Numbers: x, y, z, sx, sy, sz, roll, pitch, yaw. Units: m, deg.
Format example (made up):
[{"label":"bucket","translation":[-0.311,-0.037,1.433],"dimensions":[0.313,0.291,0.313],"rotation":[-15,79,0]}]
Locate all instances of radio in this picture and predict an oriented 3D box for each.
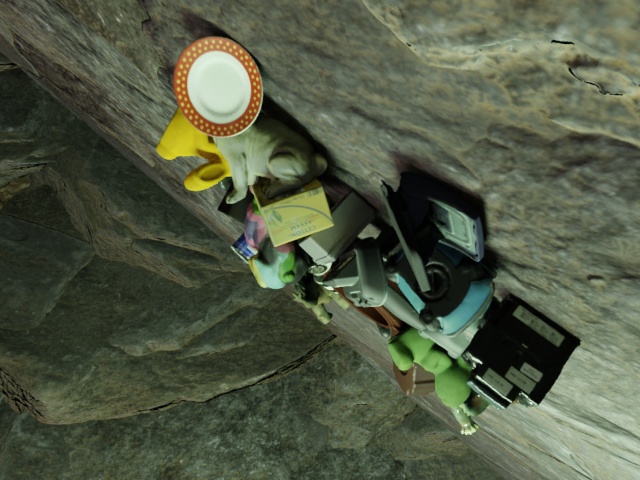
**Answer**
[{"label":"radio","translation":[-0.102,-0.039,1.156],"dimensions":[0.229,0.073,0.131],"rotation":[30,176,-25]}]

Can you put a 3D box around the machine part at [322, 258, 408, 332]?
[{"label":"machine part","translation":[0.099,0.095,1.124],"dimensions":[0.200,0.087,0.202],"rotation":[46,166,-24]}]

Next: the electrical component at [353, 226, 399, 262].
[{"label":"electrical component","translation":[0.113,0.017,0.878],"dimensions":[0.119,0.048,0.074],"rotation":[33,166,33]}]

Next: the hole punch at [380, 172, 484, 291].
[{"label":"hole punch","translation":[0.133,-0.018,0.641],"dimensions":[0.142,0.092,0.116],"rotation":[53,-168,-56]}]

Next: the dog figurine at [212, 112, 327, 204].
[{"label":"dog figurine","translation":[-0.090,-0.166,0.775],"dimensions":[0.121,0.172,0.190],"rotation":[-83,-21,-65]}]

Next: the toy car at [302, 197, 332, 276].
[{"label":"toy car","translation":[-0.002,-0.003,1.022],"dimensions":[0.201,0.056,0.073],"rotation":[95,161,-58]}]

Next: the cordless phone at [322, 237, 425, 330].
[{"label":"cordless phone","translation":[0.104,0.084,0.831],"dimensions":[0.184,0.089,0.146],"rotation":[39,168,-3]}]

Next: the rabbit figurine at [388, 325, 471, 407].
[{"label":"rabbit figurine","translation":[0.231,0.226,1.022],"dimensions":[0.170,0.159,0.121],"rotation":[55,175,9]}]

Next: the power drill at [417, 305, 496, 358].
[{"label":"power drill","translation":[0.226,0.129,0.881],"dimensions":[0.232,0.086,0.207],"rotation":[34,161,4]}]

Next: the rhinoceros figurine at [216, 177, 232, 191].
[{"label":"rhinoceros figurine","translation":[-0.170,-0.104,1.257],"dimensions":[0.190,0.073,0.112],"rotation":[40,167,3]}]

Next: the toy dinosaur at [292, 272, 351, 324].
[{"label":"toy dinosaur","translation":[-0.017,0.115,1.380],"dimensions":[0.198,0.105,0.471],"rotation":[45,-176,-8]}]

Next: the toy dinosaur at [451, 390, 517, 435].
[{"label":"toy dinosaur","translation":[0.282,0.281,1.197],"dimensions":[0.405,0.131,0.192],"rotation":[35,153,60]}]

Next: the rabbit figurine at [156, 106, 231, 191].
[{"label":"rabbit figurine","translation":[-0.194,-0.168,0.972],"dimensions":[0.173,0.162,0.122],"rotation":[26,162,-22]}]

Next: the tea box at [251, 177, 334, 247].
[{"label":"tea box","translation":[-0.048,-0.060,0.836],"dimensions":[0.170,0.098,0.068],"rotation":[-119,11,-68]}]

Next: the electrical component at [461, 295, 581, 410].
[{"label":"electrical component","translation":[0.262,0.159,0.730],"dimensions":[0.115,0.134,0.058],"rotation":[39,168,19]}]

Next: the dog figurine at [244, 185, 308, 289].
[{"label":"dog figurine","translation":[-0.083,-0.042,0.974],"dimensions":[0.219,0.108,0.192],"rotation":[94,163,-48]}]

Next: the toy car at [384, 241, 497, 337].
[{"label":"toy car","translation":[0.170,0.057,0.733],"dimensions":[0.103,0.109,0.162],"rotation":[23,-162,-48]}]

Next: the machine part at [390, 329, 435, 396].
[{"label":"machine part","translation":[0.199,0.247,1.164],"dimensions":[0.179,0.056,0.179],"rotation":[176,89,-80]}]
